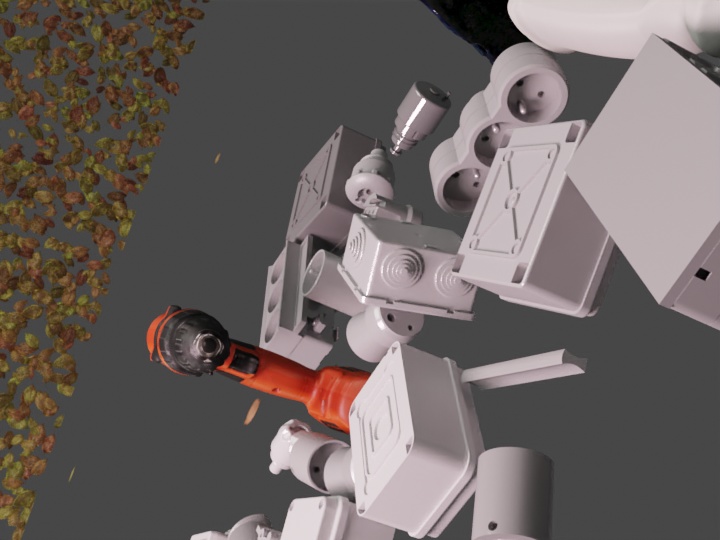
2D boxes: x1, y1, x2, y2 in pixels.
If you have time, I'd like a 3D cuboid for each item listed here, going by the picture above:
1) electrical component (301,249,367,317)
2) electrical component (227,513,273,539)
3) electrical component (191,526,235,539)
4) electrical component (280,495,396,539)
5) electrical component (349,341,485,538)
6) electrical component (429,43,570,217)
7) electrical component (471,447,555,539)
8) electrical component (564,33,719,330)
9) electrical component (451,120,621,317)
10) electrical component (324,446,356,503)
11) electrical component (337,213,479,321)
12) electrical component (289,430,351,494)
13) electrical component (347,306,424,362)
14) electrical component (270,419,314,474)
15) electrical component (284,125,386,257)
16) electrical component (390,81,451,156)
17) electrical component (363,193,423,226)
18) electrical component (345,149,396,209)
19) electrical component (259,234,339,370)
[{"bbox_3d":[0.000,0.000,0.928,0.079,0.077,0.044,-66,18,1],"label":"electrical component"},{"bbox_3d":[-0.095,0.249,0.962,0.043,0.043,0.081,-65,19,9],"label":"electrical component"},{"bbox_3d":[-0.137,0.285,1.010,0.062,0.061,0.096,-33,38,59],"label":"electrical component"},{"bbox_3d":[-0.026,0.224,0.777,0.078,0.057,0.113,-28,43,62],"label":"electrical component"},{"bbox_3d":[0.038,0.114,0.726,0.078,0.057,0.113,-58,21,28],"label":"electrical component"},{"bbox_3d":[0.101,-0.112,0.815,0.138,0.052,0.073,-56,22,30],"label":"electrical component"},{"bbox_3d":[0.083,0.143,0.589,0.043,0.043,0.081,-44,30,51],"label":"electrical component"},{"bbox_3d":[0.170,-0.044,0.531,0.089,0.062,0.150,-60,20,22],"label":"electrical component"},{"bbox_3d":[0.117,-0.033,0.673,0.108,0.056,0.109,-69,19,-3],"label":"electrical component"},{"bbox_3d":[0.004,0.150,0.798,0.055,0.045,0.045,-33,39,60],"label":"electrical component"},{"bbox_3d":[0.038,-0.004,0.798,0.099,0.100,0.048,-127,48,-69],"label":"electrical component"},{"bbox_3d":[-0.036,0.159,0.900,0.081,0.043,0.043,-3,66,70],"label":"electrical component"},{"bbox_3d":[0.021,0.045,0.871,0.055,0.045,0.045,-42,32,52],"label":"electrical component"},{"bbox_3d":[-0.067,0.166,0.991,0.035,0.035,0.061,-89,25,-48],"label":"electrical component"},{"bbox_3d":[-0.027,-0.076,1.121,0.109,0.056,0.108,-43,31,51],"label":"electrical component"},{"bbox_3d":[0.052,-0.139,1.000,0.078,0.040,0.040,-56,22,32],"label":"electrical component"},{"bbox_3d":[0.027,-0.044,0.953,0.040,0.046,0.040,-54,23,35],"label":"electrical component"},{"bbox_3d":[0.014,-0.092,1.049,0.048,0.048,0.062,-49,20,44],"label":"electrical component"},{"bbox_3d":[-0.058,0.036,1.070,0.078,0.063,0.121,-53,23,37],"label":"electrical component"}]
